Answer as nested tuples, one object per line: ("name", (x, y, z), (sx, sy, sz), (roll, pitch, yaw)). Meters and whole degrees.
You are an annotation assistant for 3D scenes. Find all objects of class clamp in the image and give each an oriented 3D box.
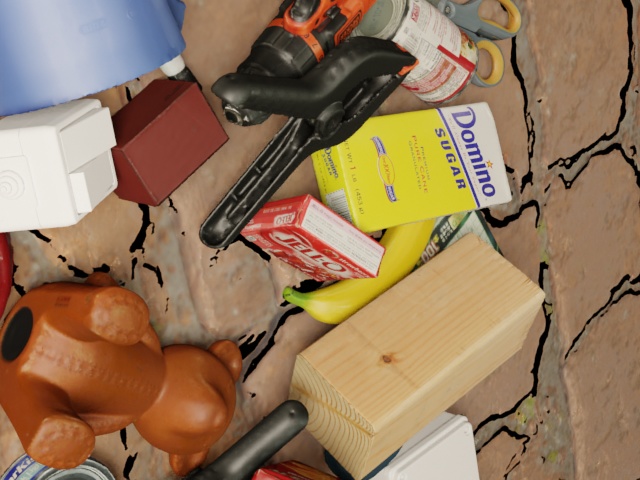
("clamp", (-0.084, 0.189, 0.787), (0.171, 0.039, 0.120), (-33, 158, -27))
("clamp", (-0.006, -0.096, 0.763), (0.209, 0.036, 0.165), (-38, 158, -24))

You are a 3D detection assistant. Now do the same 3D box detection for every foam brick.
("foam brick", (-0.113, -0.068, 0.736), (0.078, 0.053, 0.051), (-46, 126, -26))

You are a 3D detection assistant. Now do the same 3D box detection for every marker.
("marker", (-0.116, -0.144, 0.739), (0.020, 0.020, 0.121), (-50, 128, -24))

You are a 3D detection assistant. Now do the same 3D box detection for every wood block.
("wood block", (0.081, 0.093, 0.896), (0.205, 0.091, 0.090), (-33, 152, -29))

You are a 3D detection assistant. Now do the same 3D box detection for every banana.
("banana", (0.053, 0.013, 0.920), (0.197, 0.037, 0.069), (-43, 125, -28))

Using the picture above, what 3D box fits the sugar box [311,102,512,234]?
("sugar box", (0.079, -0.061, 0.897), (0.175, 0.048, 0.093), (-13, 89, -33))

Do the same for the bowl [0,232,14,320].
("bowl", (-0.244, 0.024, 0.630), (0.161, 0.055, 0.162), (-10, 105, -42))

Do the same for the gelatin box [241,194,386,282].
("gelatin box", (-0.006, 0.001, 0.826), (0.089, 0.073, 0.030), (33, 66, -33))

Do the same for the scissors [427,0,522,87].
("scissors", (0.113, -0.185, 0.950), (0.201, 0.016, 0.096), (-7, 103, -42))

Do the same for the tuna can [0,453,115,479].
("tuna can", (-0.182, 0.186, 0.737), (0.085, 0.034, 0.086), (-11, 106, -42))

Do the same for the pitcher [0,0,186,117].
("pitcher", (-0.182, -0.195, 0.596), (0.149, 0.145, 0.243), (-79, 154, -66))

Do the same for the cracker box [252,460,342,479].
("cracker box", (-0.034, 0.252, 0.791), (0.213, 0.072, 0.164), (62, 48, -78))

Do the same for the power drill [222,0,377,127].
("power drill", (-0.008, -0.186, 0.747), (0.184, 0.057, 0.188), (-54, 168, -27))

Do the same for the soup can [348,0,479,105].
("soup can", (0.076, -0.163, 0.883), (0.102, 0.069, 0.068), (26, 80, -43))
